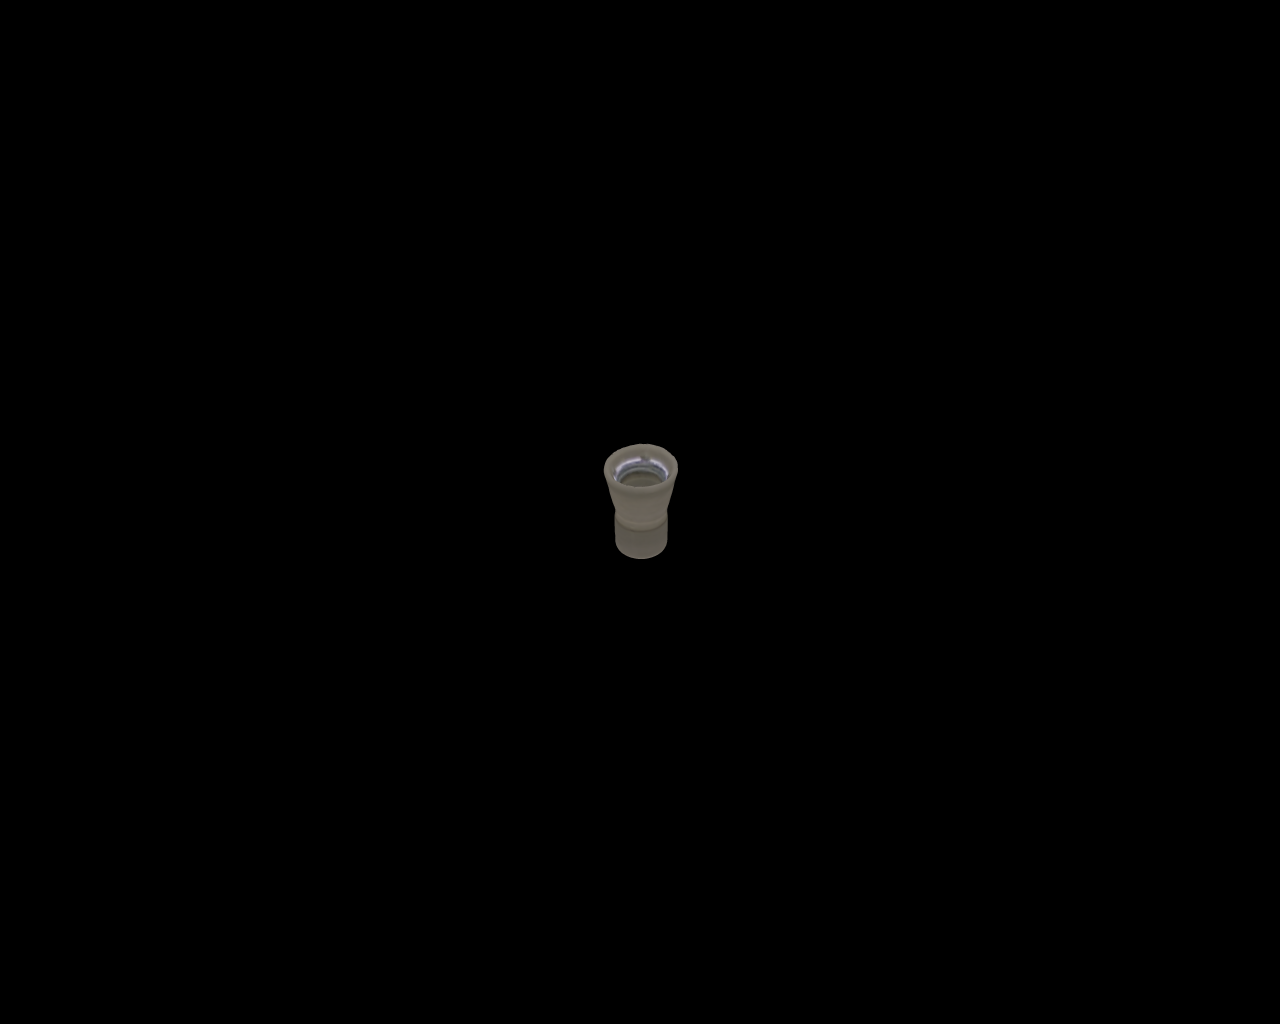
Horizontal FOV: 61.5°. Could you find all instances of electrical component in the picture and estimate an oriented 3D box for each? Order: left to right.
[{"bbox_3d":[0.001,-0.003,0.650,0.044,0.065,0.044,0,39,0],"label":"electrical component"}]
